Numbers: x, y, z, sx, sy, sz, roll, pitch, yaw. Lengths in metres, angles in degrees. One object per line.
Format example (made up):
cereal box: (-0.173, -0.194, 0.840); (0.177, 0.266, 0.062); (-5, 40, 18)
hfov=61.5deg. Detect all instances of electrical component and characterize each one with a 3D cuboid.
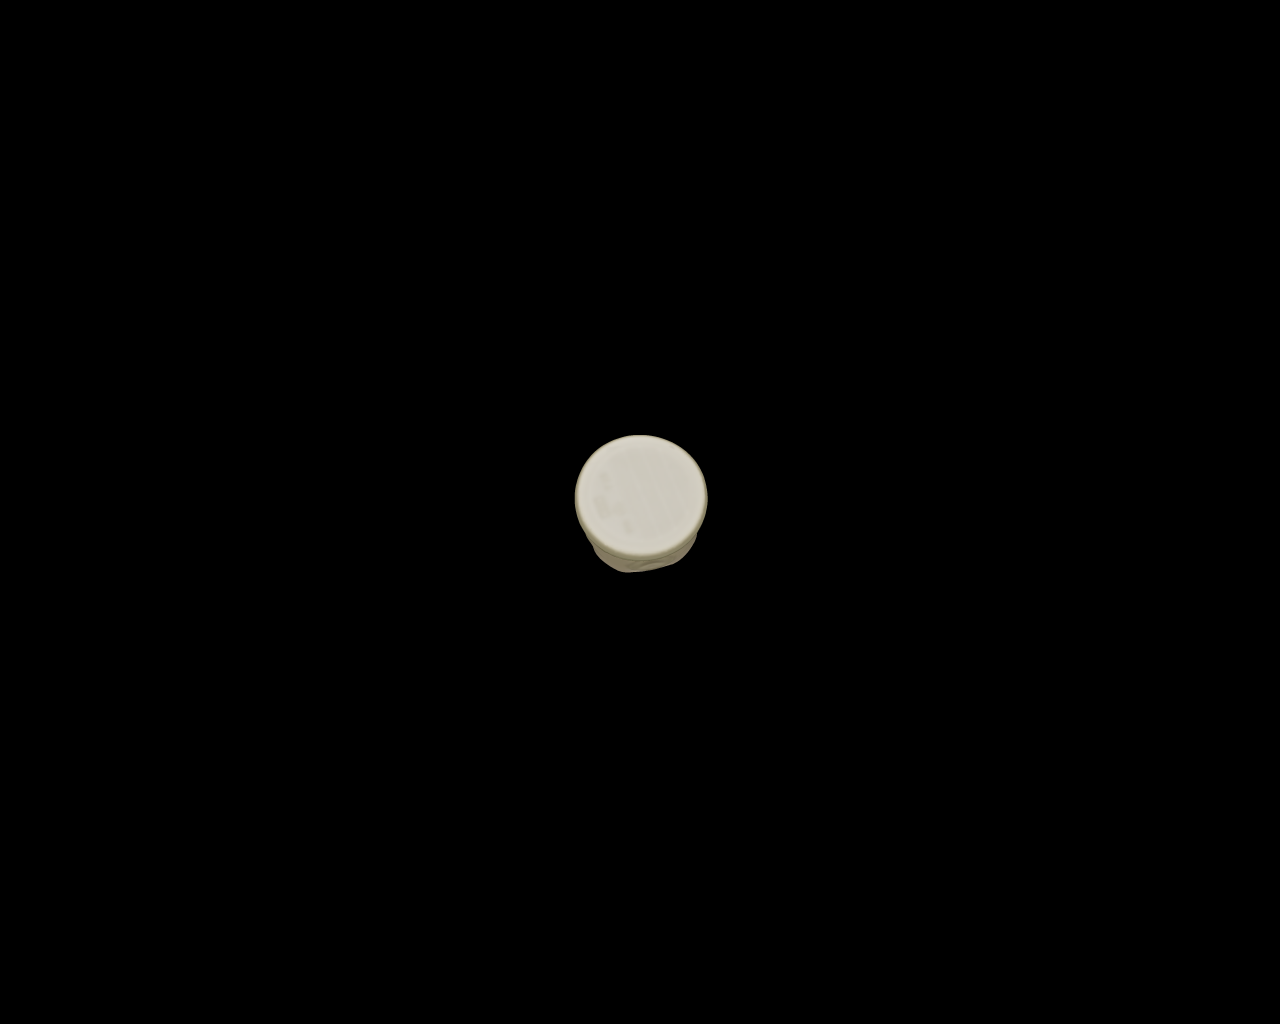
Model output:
electrical component: (0.001, -0.003, 0.650); (0.080, 0.080, 0.051); (0, -20, 0)
